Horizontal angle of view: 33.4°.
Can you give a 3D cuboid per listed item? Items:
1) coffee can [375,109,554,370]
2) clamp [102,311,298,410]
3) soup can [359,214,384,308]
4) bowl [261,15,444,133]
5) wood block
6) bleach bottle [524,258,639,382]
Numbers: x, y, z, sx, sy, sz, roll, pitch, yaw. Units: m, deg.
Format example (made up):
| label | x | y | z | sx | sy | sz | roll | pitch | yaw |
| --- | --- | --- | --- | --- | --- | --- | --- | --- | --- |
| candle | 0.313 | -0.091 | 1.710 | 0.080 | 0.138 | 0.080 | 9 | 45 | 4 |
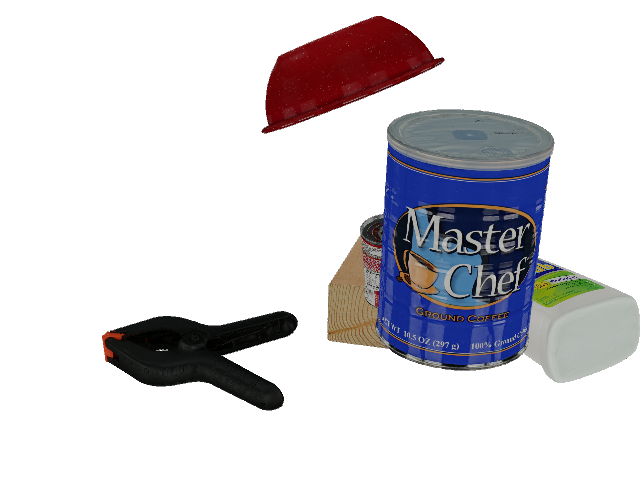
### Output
| label | x | y | z | sx | sy | sz | roll | pitch | yaw |
| --- | --- | --- | --- | --- | --- | --- | --- | --- | --- |
| coffee can | 0.090 | -0.003 | 0.685 | 0.103 | 0.140 | 0.103 | 2 | 23 | -1 |
| clamp | -0.101 | 0.093 | 0.936 | 0.171 | 0.039 | 0.120 | 10 | 28 | 10 |
| soup can | 0.085 | 0.028 | 1.325 | 0.068 | 0.102 | 0.068 | -3 | 33 | 2 |
| bowl | 0.017 | -0.142 | 0.878 | 0.162 | 0.055 | 0.162 | -22 | 8 | 3 |
| wood block | 0.078 | 0.068 | 1.544 | 0.091 | 0.090 | 0.206 | 6 | 21 | 13 |
| bleach bottle | 0.182 | 0.050 | 1.011 | 0.102 | 0.068 | 0.251 | -15 | 21 | -21 |
